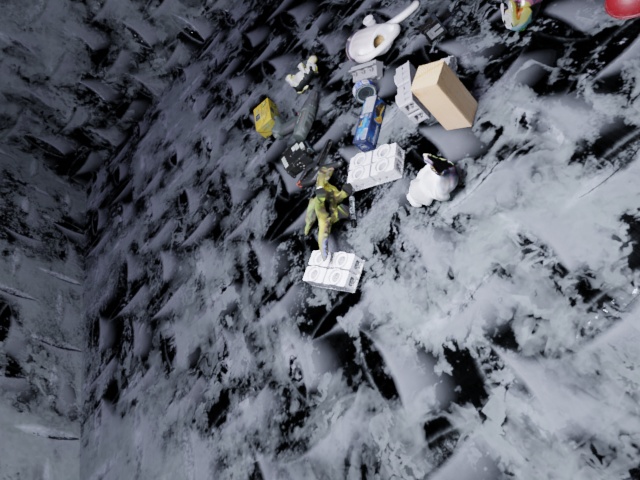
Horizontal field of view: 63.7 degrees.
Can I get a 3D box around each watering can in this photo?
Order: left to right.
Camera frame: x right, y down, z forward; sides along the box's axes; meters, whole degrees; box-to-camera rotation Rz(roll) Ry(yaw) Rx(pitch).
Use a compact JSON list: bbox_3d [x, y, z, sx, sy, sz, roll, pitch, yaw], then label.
[{"bbox_3d":[0.235,-0.806,2.019,0.225,0.102,0.352,12,59,51],"label":"watering can"}]

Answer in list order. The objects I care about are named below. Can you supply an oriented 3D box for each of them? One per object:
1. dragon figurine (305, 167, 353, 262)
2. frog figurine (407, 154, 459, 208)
[{"bbox_3d":[0.005,-0.087,1.727,0.238,0.122,0.418,130,155,-61],"label":"dragon figurine"},{"bbox_3d":[0.324,-0.155,1.485,0.140,0.123,0.156,53,141,41],"label":"frog figurine"}]
